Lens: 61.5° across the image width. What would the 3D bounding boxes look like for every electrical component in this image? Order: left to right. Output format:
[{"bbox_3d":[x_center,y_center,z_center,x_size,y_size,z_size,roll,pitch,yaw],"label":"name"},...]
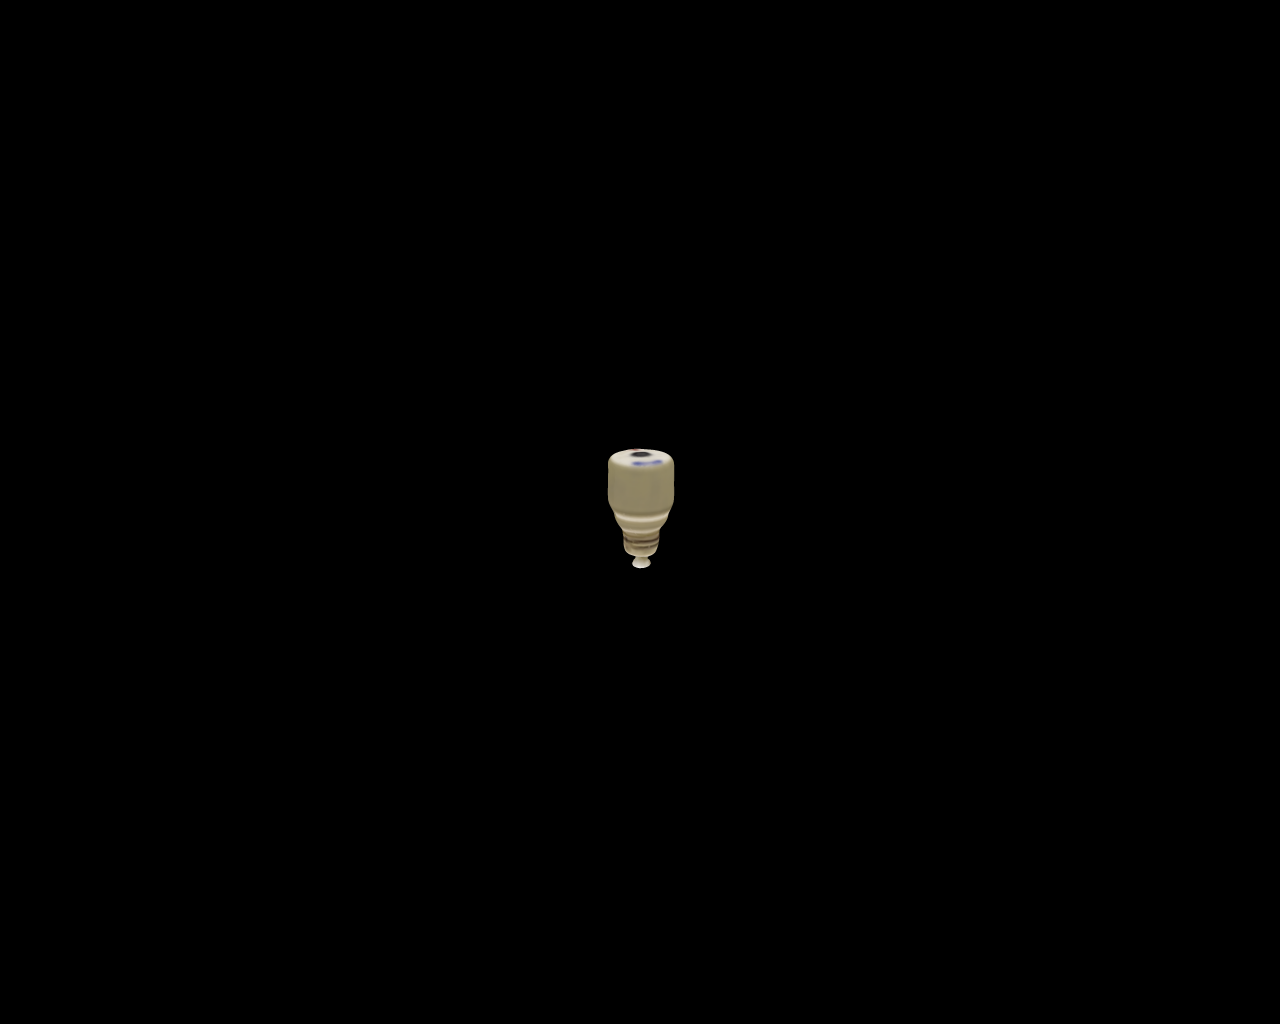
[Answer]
[{"bbox_3d":[0.001,-0.003,0.650,0.040,0.078,0.040,0,19,0],"label":"electrical component"}]
